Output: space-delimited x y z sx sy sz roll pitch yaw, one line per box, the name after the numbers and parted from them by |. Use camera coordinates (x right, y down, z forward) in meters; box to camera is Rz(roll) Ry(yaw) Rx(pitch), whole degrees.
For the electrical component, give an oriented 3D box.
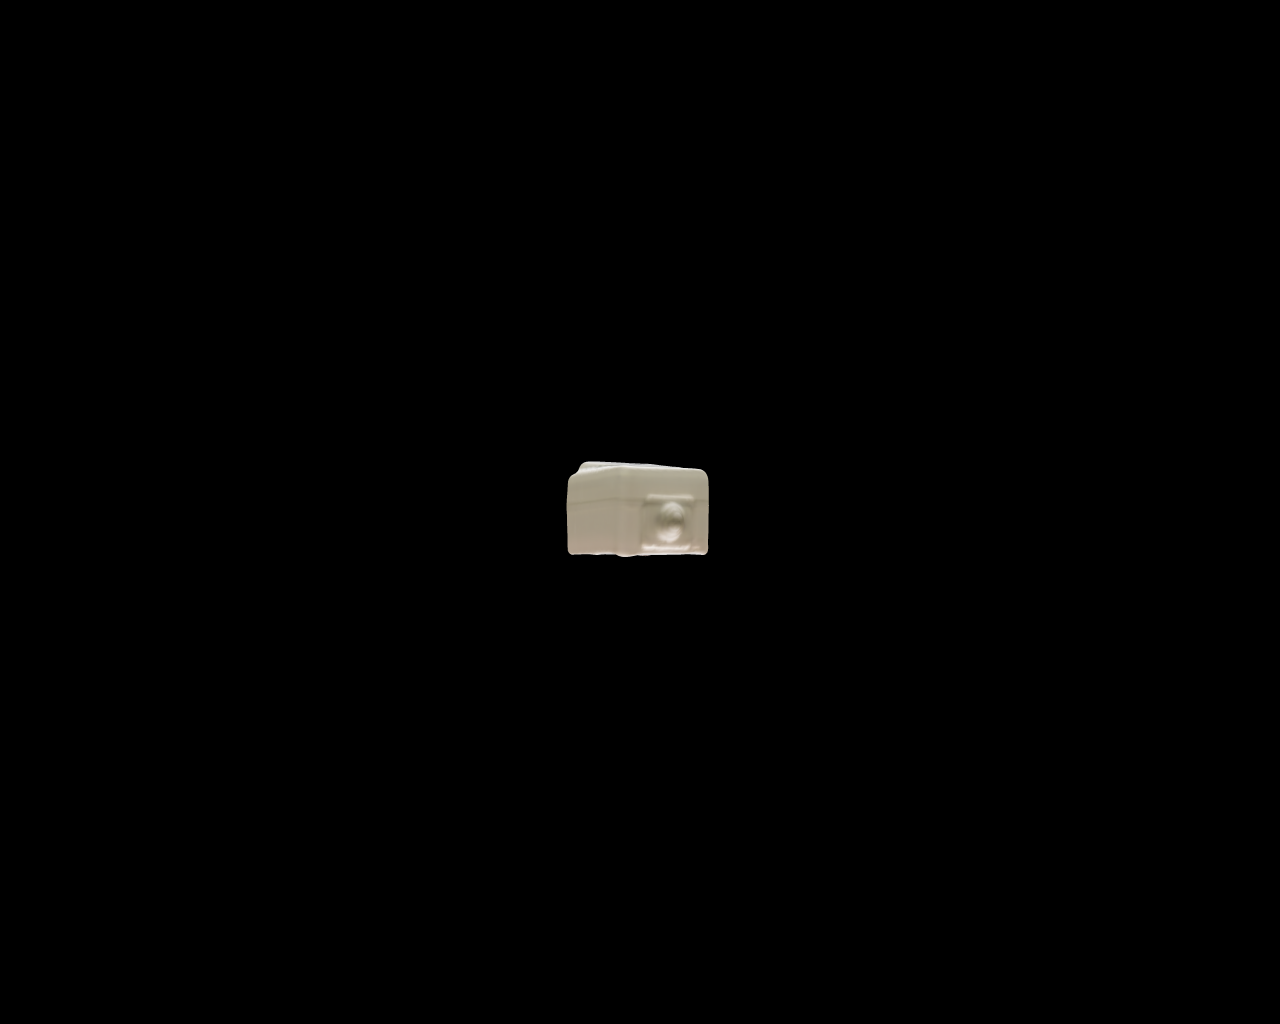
0.001 -0.003 0.650 0.062 0.061 0.096 1 -2 -28 | electrical component
